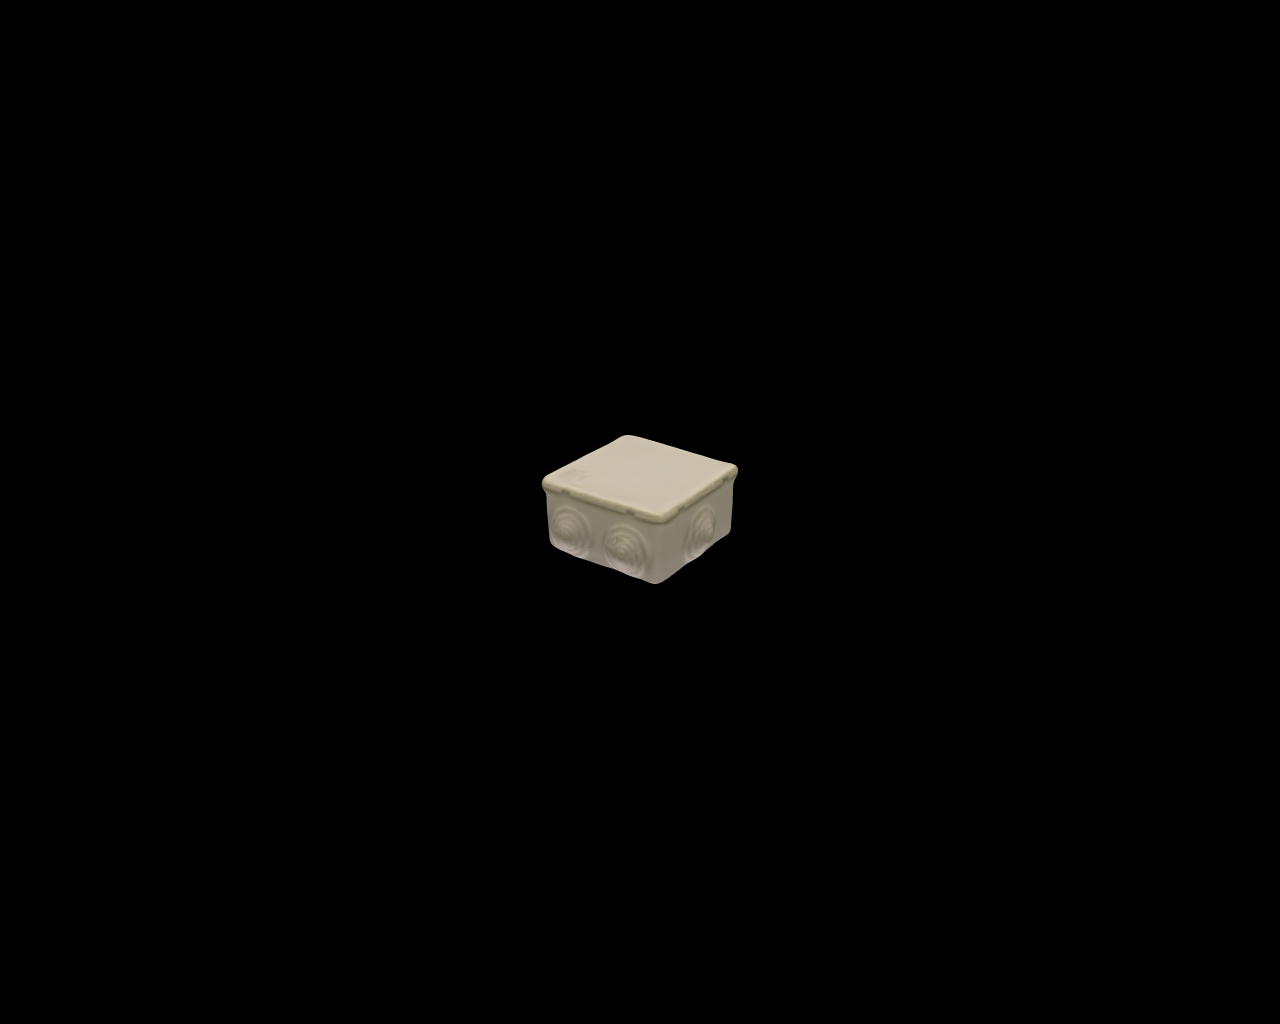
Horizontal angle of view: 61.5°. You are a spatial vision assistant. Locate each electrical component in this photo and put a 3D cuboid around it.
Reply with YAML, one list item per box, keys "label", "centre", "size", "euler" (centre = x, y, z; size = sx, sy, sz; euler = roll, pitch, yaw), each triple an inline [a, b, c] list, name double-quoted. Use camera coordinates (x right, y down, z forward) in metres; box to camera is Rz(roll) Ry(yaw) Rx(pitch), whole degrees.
- label: "electrical component"
  centre: [0.001, -0.003, 0.650]
  size: [0.100, 0.048, 0.100]
  euler: [18, 32, 31]
